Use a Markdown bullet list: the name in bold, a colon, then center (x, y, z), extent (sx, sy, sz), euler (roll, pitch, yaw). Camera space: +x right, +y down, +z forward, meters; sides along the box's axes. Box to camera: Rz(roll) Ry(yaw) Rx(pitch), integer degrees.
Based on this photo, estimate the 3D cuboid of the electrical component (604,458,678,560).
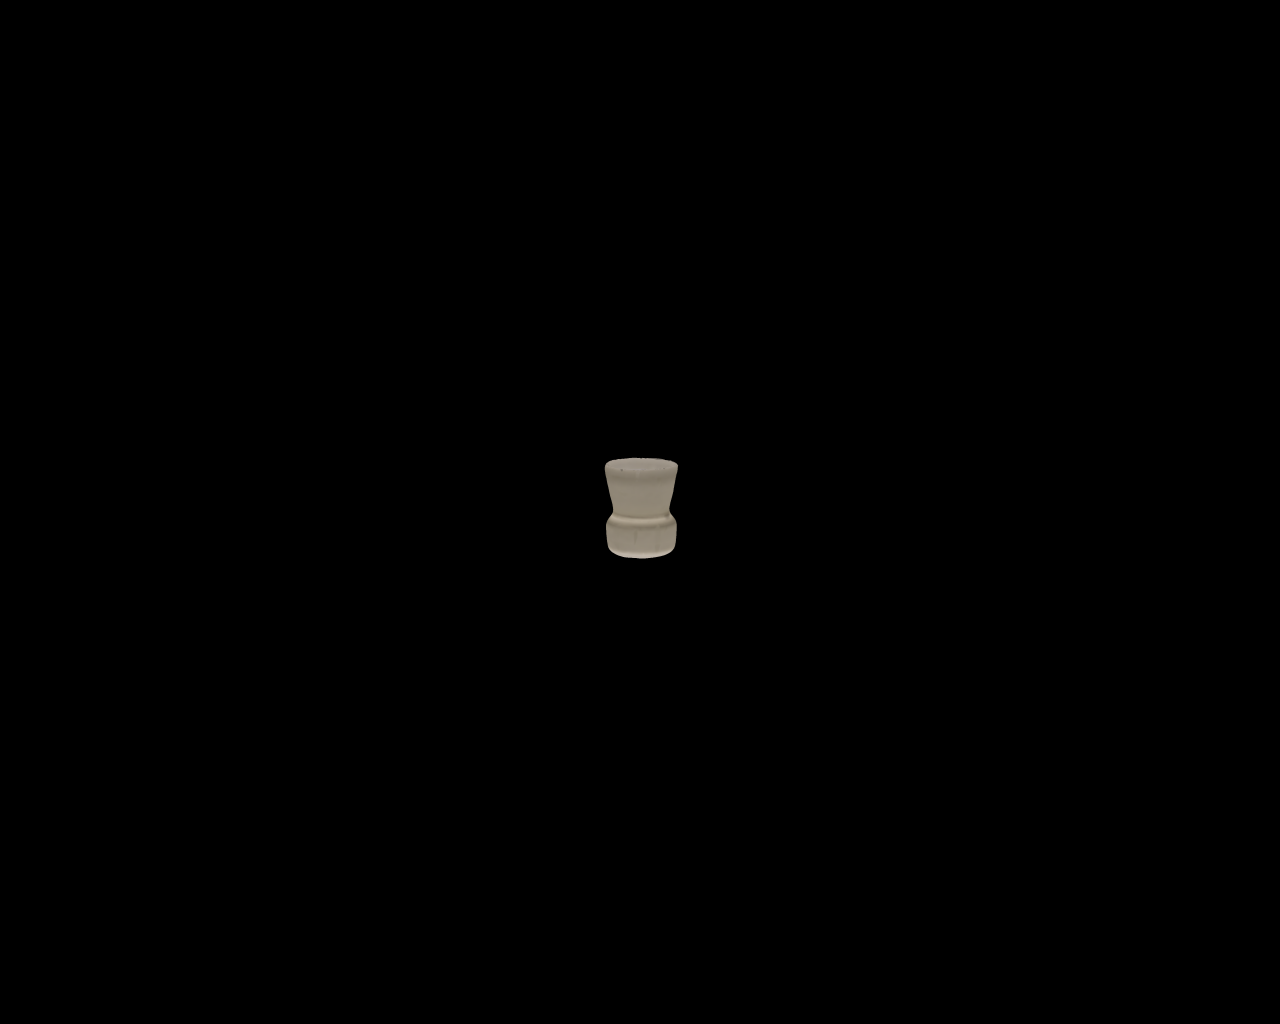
- **electrical component**: center (0.001, -0.003, 0.650), extent (0.045, 0.055, 0.045), euler (0, 12, 0)
